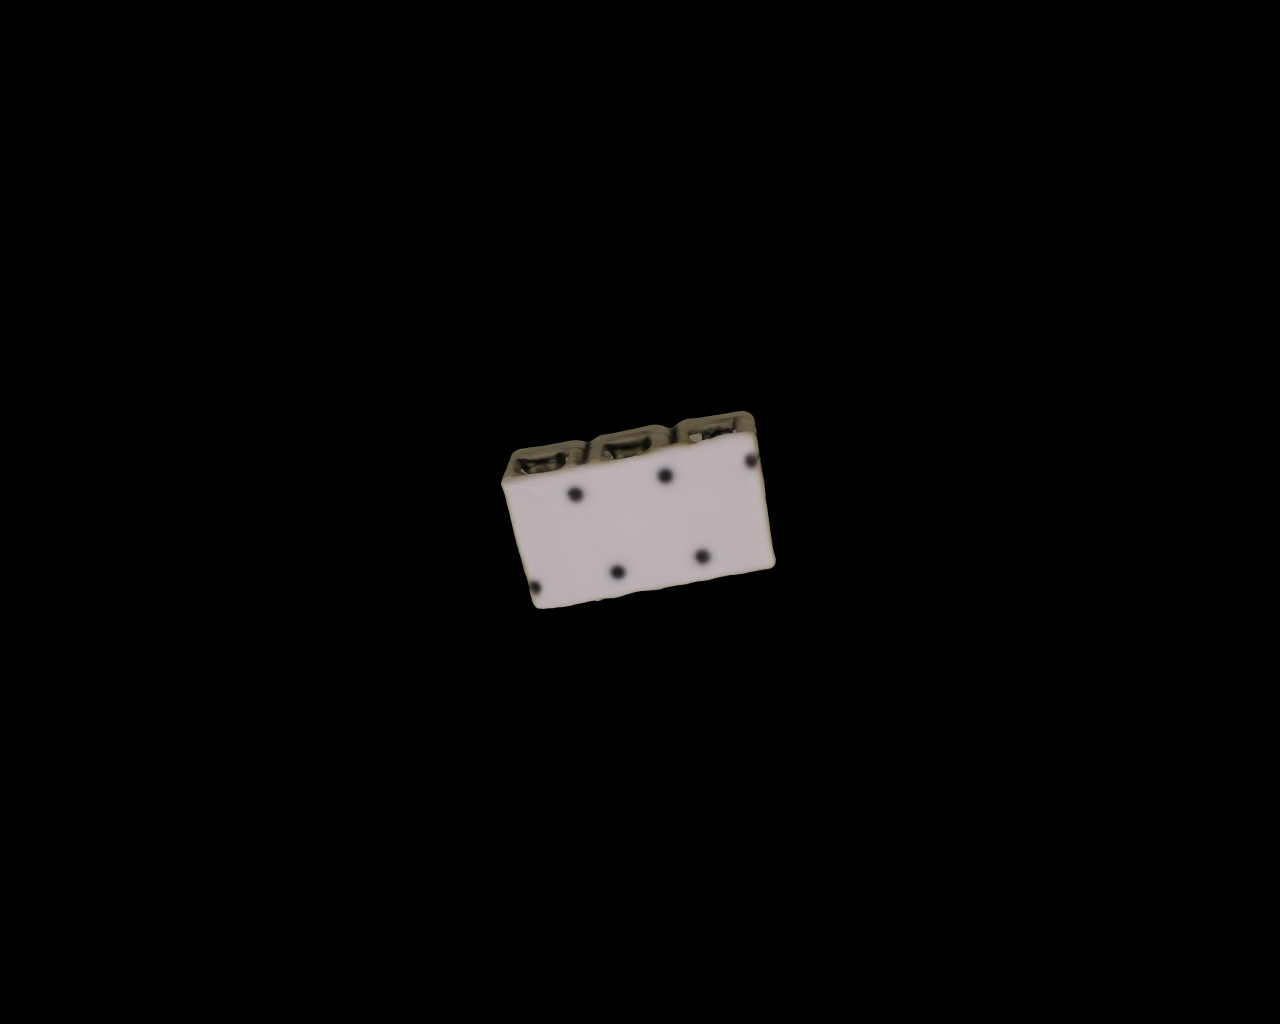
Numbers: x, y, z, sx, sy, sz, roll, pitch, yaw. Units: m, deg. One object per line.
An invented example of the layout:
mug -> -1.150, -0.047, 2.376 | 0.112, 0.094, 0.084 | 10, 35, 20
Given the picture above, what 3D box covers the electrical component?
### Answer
electrical component -> 0.001, -0.003, 0.650 | 0.150, 0.089, 0.062 | -10, 20, 3
